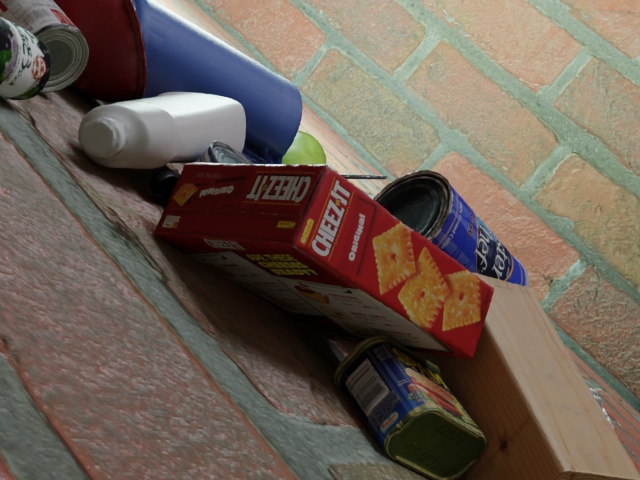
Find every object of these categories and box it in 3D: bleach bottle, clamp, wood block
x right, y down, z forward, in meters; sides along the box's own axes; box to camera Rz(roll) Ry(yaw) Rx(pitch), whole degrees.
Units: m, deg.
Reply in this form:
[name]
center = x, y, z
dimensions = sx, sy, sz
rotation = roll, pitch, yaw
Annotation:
[bleach bottle]
center = -0.147, -0.095, 0.932
dimensions = 0.103, 0.068, 0.250
rotation = 5, 9, 14
[clamp]
center = -0.086, -0.021, 0.957
dimensions = 0.120, 0.039, 0.171
rotation = 50, 12, -1
[wood block]
center = 0.157, 0.133, 0.864
dimensions = 0.090, 0.091, 0.206
rotation = 14, 36, -32

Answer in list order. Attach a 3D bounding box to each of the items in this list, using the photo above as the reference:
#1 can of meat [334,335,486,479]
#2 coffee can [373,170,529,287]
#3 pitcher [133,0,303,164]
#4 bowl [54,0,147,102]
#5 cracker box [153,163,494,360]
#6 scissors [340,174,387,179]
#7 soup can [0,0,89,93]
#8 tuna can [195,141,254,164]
[can of meat]
center = 0.070, 0.131, 0.816
dimensions = 0.102, 0.057, 0.084
rotation = 34, 13, -41
[coffee can]
center = 0.113, 0.018, 0.978
dimensions = 0.140, 0.103, 0.103
rotation = 44, 6, -35
[pitcher]
center = -0.139, -0.164, 1.175
dimensions = 0.149, 0.145, 0.242
rotation = 6, -16, 45
[bowl]
center = -0.224, -0.196, 1.004
dimensions = 0.162, 0.055, 0.162
rotation = 41, -37, 40
[cracker box]
center = 0.007, 0.016, 0.823
dimensions = 0.164, 0.072, 0.213
rotation = 4, -23, 46
[scissors]
center = -0.036, -0.064, 1.077
dimensions = 0.201, 0.016, 0.096
rotation = 3, -1, 0
[soup can]
center = -0.253, -0.183, 0.927
dimensions = 0.102, 0.068, 0.068
rotation = 47, 10, 33
[tuna can]
center = -0.071, -0.043, 0.911
dimensions = 0.086, 0.034, 0.086
rotation = 41, 15, -14
